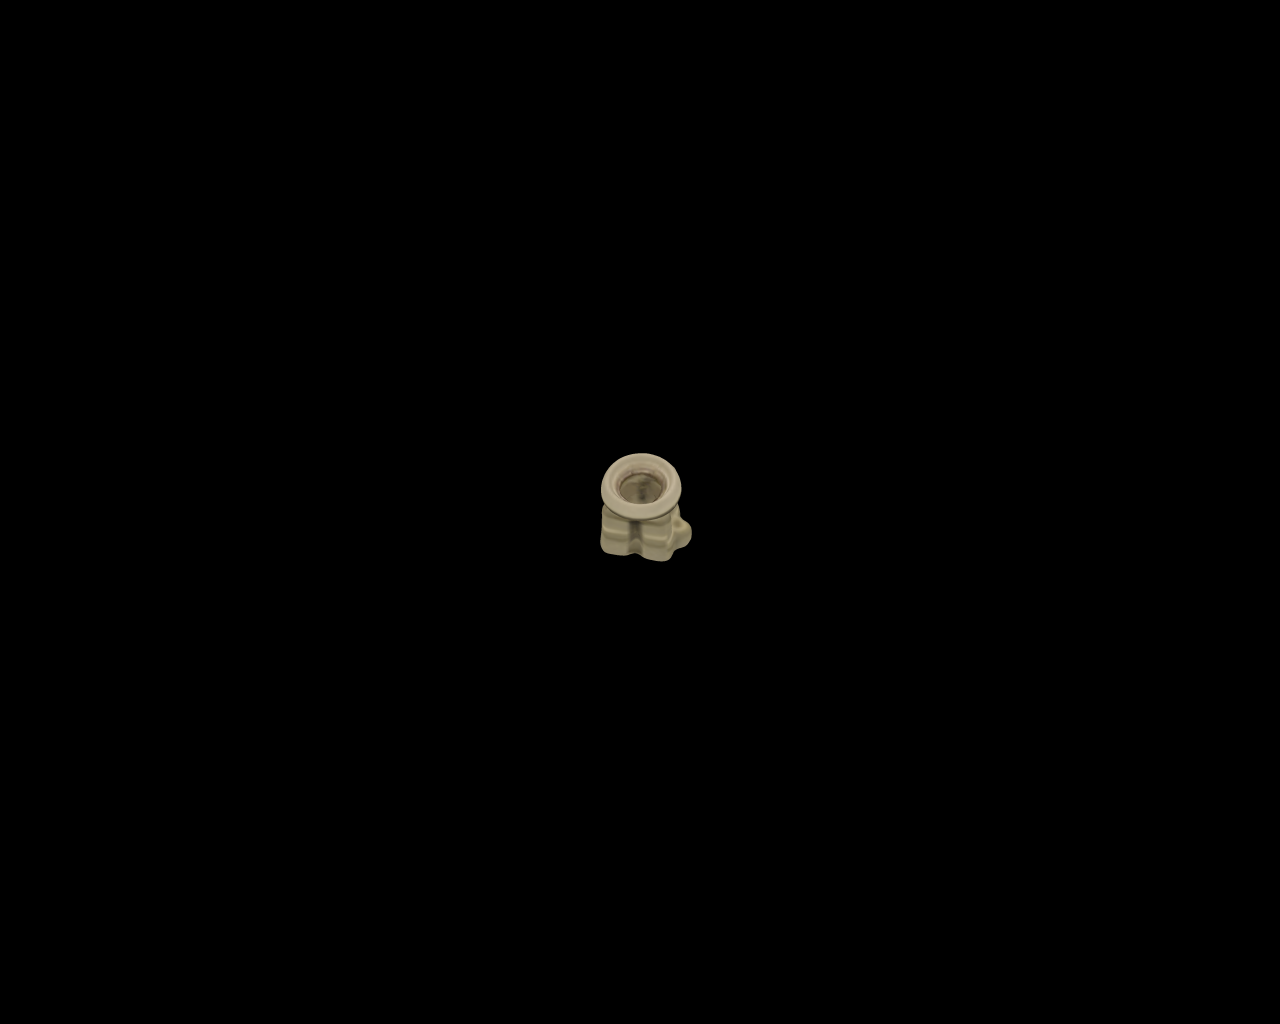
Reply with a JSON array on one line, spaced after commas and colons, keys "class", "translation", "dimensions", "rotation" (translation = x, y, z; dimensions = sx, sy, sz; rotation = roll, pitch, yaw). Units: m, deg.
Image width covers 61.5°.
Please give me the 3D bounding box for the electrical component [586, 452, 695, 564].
[{"class": "electrical component", "translation": [0.001, -0.003, 0.650], "dimensions": [0.066, 0.048, 0.055], "rotation": [7, -40, 6]}]
